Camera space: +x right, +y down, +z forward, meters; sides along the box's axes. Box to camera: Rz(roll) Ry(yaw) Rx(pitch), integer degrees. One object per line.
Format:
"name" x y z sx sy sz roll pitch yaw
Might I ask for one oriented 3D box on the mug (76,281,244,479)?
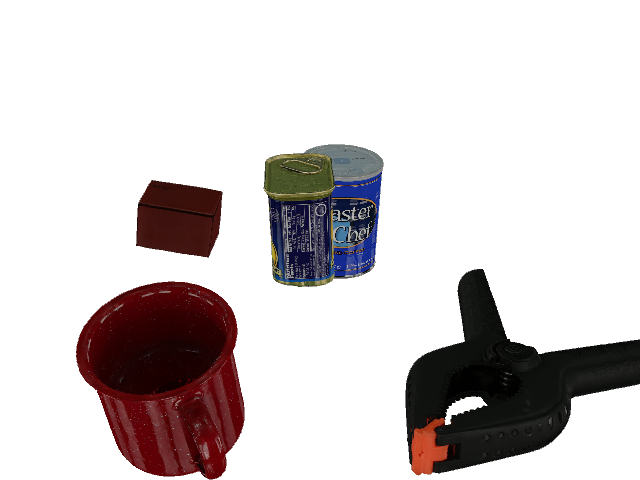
"mug" -0.083 0.092 0.626 0.093 0.081 0.117 -25 44 -19

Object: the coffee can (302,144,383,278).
"coffee can" 0.023 -0.037 1.343 0.103 0.140 0.103 2 27 -1

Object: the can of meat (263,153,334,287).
"can of meat" -0.017 -0.018 0.898 0.057 0.084 0.102 -3 23 -1

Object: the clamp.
"clamp" 0.107 0.075 0.640 0.165 0.036 0.209 21 31 39

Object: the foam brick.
"foam brick" -0.142 -0.023 1.083 0.078 0.051 0.053 9 31 3
